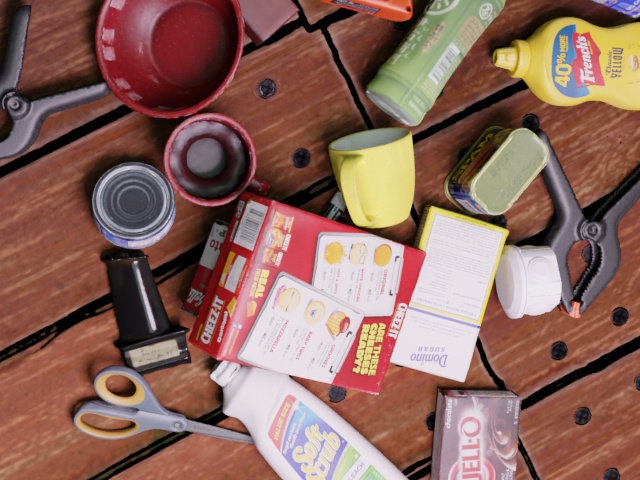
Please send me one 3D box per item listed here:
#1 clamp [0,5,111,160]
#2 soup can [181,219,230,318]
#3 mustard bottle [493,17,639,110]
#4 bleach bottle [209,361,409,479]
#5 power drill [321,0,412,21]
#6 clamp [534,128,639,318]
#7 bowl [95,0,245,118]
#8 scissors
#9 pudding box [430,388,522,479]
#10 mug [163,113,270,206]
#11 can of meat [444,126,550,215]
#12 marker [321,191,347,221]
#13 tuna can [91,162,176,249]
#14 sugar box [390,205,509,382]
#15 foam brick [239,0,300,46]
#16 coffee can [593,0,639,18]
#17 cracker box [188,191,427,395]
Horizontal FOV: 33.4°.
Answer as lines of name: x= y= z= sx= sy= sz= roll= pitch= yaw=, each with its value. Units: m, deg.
clamp: x=-0.310 y=-0.149 z=1.076 sx=0.171 sy=0.039 sz=0.120 roll=-39 pitch=99 yaw=-5
soup can: x=-0.096 y=0.037 z=1.117 sx=0.068 sy=0.068 sz=0.102 roll=21 pitch=90 yaw=-12
mustard bottle: x=0.283 y=-0.195 z=1.172 sx=0.191 sy=0.058 sz=0.096 roll=2 pitch=95 yaw=-10
bleach bottle: x=-0.021 y=0.221 z=1.149 sx=0.250 sy=0.068 sz=0.102 roll=41 pitch=84 yaw=-9
power drill: x=0.078 y=-0.331 z=1.125 sx=0.184 sy=0.057 sz=0.187 roll=12 pitch=90 yaw=-7
clamp: x=0.309 y=-0.017 z=1.202 sx=0.164 sy=0.036 sz=0.210 roll=1 pitch=96 yaw=-10
bowl: x=-0.143 y=-0.202 z=1.077 sx=0.162 sy=0.055 sz=0.162 roll=1 pitch=93 yaw=17
scissors: x=-0.158 y=0.177 z=1.132 sx=0.201 sy=0.016 sz=0.096 roll=2 pitch=116 yaw=-11
pudding box: x=0.174 y=0.225 z=1.196 sx=0.090 sy=0.039 sz=0.113 roll=2 pitch=95 yaw=-11
mug: x=-0.105 y=-0.078 z=1.098 sx=0.117 sy=0.081 sz=0.093 roll=25 pitch=90 yaw=-11
can of meat: x=0.191 y=-0.074 z=1.152 sx=0.057 sy=0.084 sz=0.102 roll=40 pitch=87 yaw=-11
marker: x=-0.008 y=0.001 z=1.155 sx=0.020 sy=0.020 sz=0.121 roll=35 pitch=88 yaw=-11
tuna can: x=-0.191 y=-0.036 z=1.096 sx=0.086 sy=0.034 sz=0.086 roll=2 pitch=74 yaw=-7
sugar box: x=0.136 y=0.058 z=1.171 sx=0.093 sy=0.048 sz=0.176 roll=17 pitch=94 yaw=-5
foam brick: x=-0.069 y=-0.248 z=1.106 sx=0.051 sy=0.053 sz=0.078 roll=-43 pitch=102 yaw=-4
coffee can: x=0.295 y=-0.311 z=1.142 sx=0.140 sy=0.103 sz=0.103 roll=19 pitch=91 yaw=-12
cracker box: x=-0.010 y=0.057 z=1.095 sx=0.213 sy=0.072 sz=0.164 roll=18 pitch=92 yaw=-38
